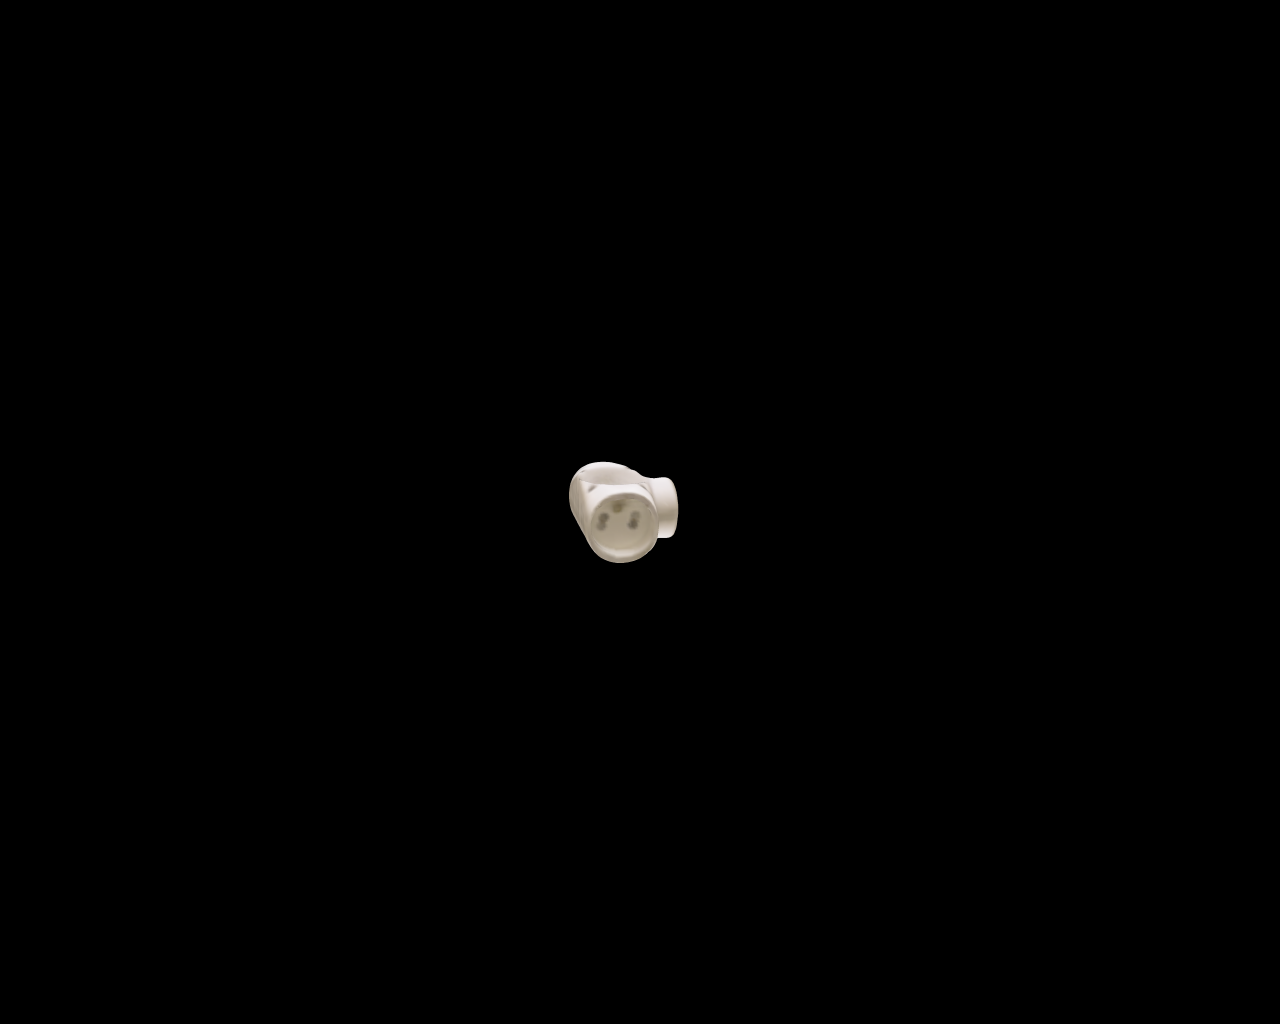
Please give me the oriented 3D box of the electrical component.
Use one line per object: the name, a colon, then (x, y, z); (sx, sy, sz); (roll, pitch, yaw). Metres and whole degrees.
electrical component: (0.001, -0.003, 0.650); (0.079, 0.044, 0.077); (-3, 16, -11)
